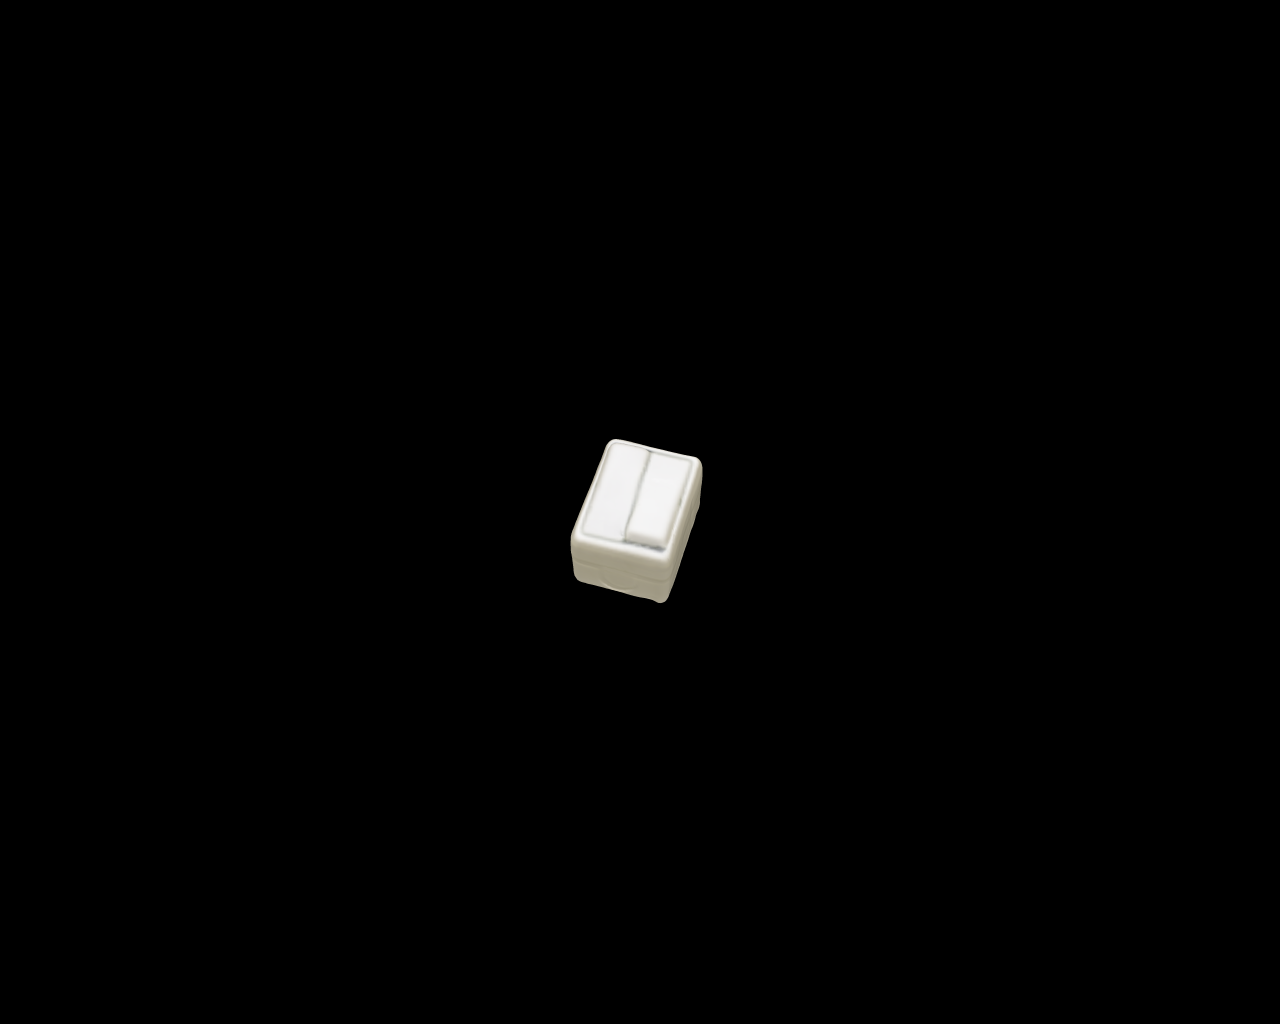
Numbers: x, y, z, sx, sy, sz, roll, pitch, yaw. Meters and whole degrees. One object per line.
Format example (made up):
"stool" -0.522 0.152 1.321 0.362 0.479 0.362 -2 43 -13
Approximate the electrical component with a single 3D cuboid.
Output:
"electrical component" 0.001 -0.003 0.650 0.062 0.096 0.061 15 -32 9
